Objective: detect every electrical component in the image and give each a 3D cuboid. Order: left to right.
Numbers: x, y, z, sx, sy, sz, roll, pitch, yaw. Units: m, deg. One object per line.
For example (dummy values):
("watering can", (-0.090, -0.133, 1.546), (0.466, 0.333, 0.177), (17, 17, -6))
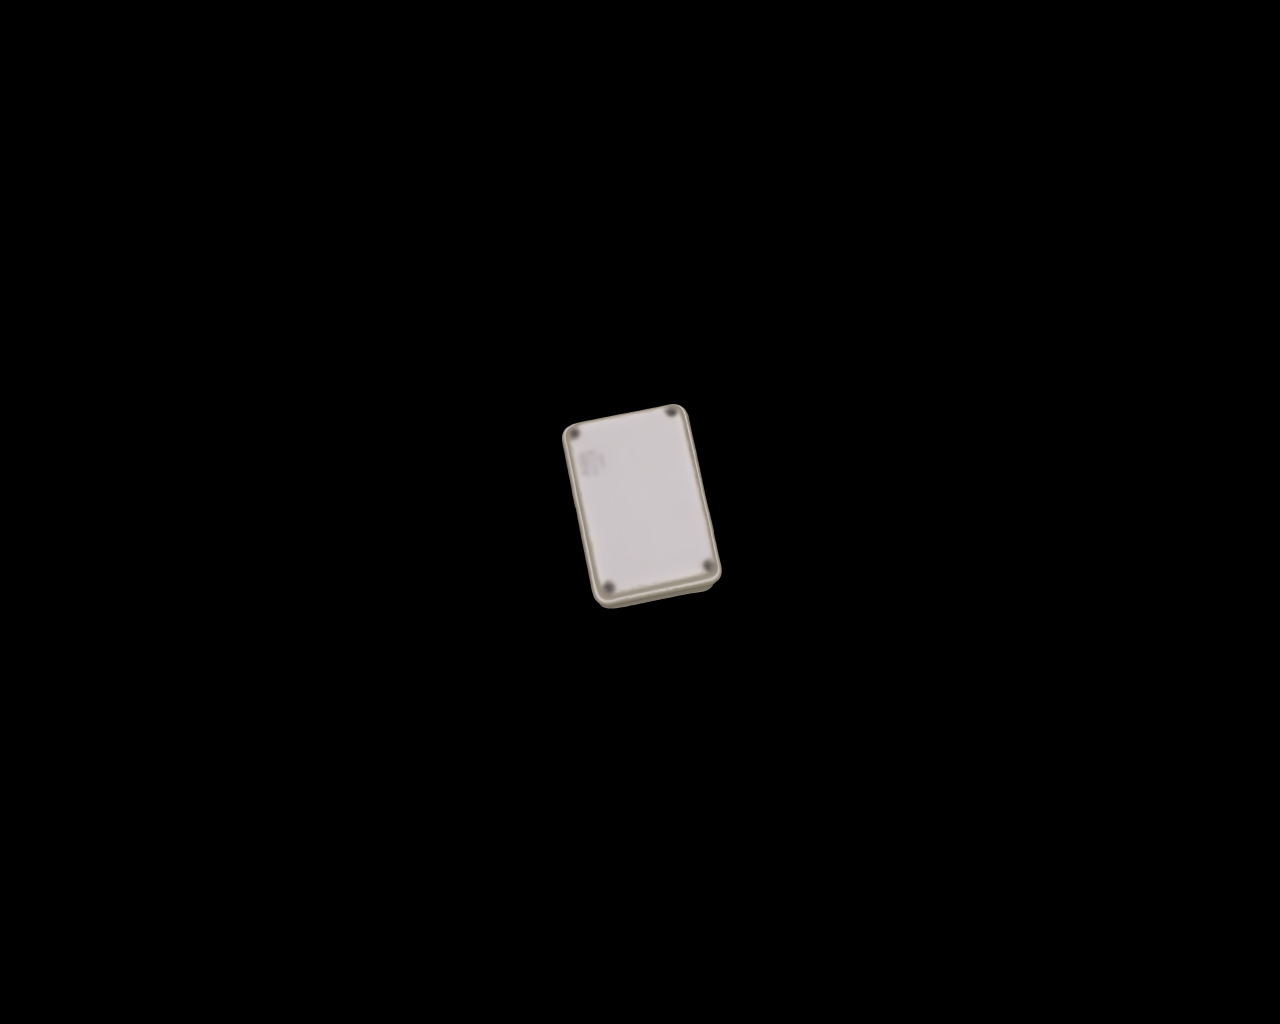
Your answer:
("electrical component", (0.001, -0.003, 0.650), (0.078, 0.113, 0.057), (-11, -11, -2))
